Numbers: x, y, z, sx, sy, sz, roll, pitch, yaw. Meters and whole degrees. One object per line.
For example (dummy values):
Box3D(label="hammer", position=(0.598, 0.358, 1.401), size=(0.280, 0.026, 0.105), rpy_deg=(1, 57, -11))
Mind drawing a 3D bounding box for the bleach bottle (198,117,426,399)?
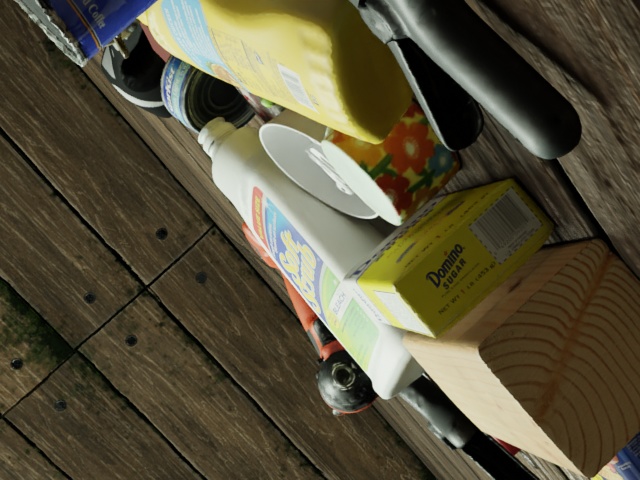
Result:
Box3D(label="bleach bottle", position=(-0.005, 0.001, 0.824), size=(0.251, 0.068, 0.103), rpy_deg=(45, 151, 19))

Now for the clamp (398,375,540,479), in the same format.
Box3D(label="clamp", position=(0.105, 0.144, 0.851), size=(0.164, 0.036, 0.210), rpy_deg=(46, 176, -39))

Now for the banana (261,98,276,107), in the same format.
Box3D(label="banana", position=(-0.094, -0.160, 0.783), size=(0.198, 0.037, 0.069), rpy_deg=(31, -153, 18))

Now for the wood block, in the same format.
Box3D(label="wood block", position=(0.126, 0.065, 0.640), size=(0.090, 0.091, 0.206), rpy_deg=(48, 173, -1))

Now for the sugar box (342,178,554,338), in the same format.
Box3D(label="sugar box", position=(0.071, 0.011, 0.662), size=(0.048, 0.093, 0.176), rpy_deg=(50, 172, -7))

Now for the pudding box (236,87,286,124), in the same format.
Box3D(label="pudding box", position=(-0.022, -0.099, 0.838), size=(0.090, 0.039, 0.113), rpy_deg=(41, 170, 45))

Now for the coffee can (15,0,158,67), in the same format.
Box3D(label="coffee can", position=(-0.086, -0.161, 0.469), size=(0.103, 0.140, 0.103), rpy_deg=(47, 173, 7))

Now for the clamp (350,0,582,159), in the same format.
Box3D(label="clamp", position=(0.039, -0.100, 0.474), size=(0.171, 0.039, 0.120), rpy_deg=(52, 167, -5))

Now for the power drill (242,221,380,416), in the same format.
Box3D(label="power drill", position=(-0.004, 0.062, 0.921), size=(0.184, 0.057, 0.188), rpy_deg=(75, 171, -78))

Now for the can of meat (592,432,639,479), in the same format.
Box3D(label="can of meat", position=(0.200, 0.132, 0.708), size=(0.084, 0.057, 0.102), rpy_deg=(51, 173, -11))

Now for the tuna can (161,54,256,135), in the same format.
Box3D(label="tuna can", position=(-0.084, -0.127, 0.867), size=(0.034, 0.086, 0.086), rpy_deg=(40, 170, 40))

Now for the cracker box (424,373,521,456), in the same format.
Box3D(label="cracker box", position=(0.109, 0.095, 0.987), size=(0.214, 0.072, 0.164), rpy_deg=(48, 172, 3))

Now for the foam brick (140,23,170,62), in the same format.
Box3D(label="foam brick", position=(-0.116, -0.178, 0.913), size=(0.051, 0.053, 0.078), rpy_deg=(46, 173, 11))

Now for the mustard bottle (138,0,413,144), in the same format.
Box3D(label="mustard bottle", position=(-0.041, -0.120, 0.596), size=(0.192, 0.058, 0.096), rpy_deg=(26, 162, 34))
